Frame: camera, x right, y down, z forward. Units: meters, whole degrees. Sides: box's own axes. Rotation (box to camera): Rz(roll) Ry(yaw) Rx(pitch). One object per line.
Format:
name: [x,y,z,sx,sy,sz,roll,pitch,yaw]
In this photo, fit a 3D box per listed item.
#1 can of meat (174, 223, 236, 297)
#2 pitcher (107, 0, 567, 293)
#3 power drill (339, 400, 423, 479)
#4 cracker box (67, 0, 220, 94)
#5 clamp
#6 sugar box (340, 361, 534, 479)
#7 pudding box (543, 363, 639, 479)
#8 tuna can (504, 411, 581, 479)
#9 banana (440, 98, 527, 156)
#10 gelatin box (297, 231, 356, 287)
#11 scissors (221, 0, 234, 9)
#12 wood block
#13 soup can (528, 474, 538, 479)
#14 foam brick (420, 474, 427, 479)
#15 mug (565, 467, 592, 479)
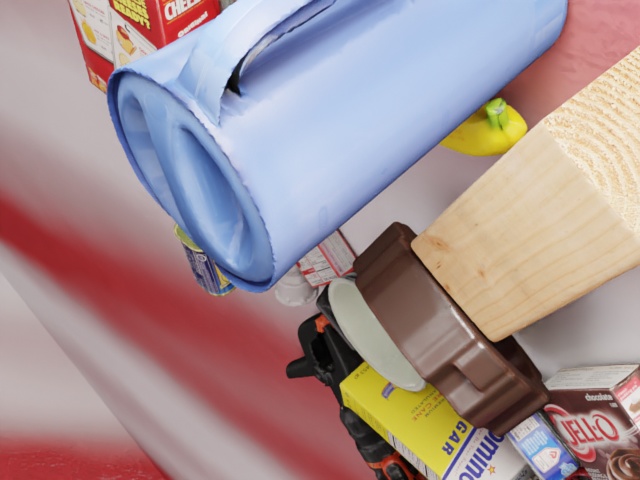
can of meat: [-0.094,-0.002,1.115,0.058,0.102,0.084,36,155,33]
pitcher: [0.019,-0.095,0.567,0.149,0.242,0.145,14,136,57]
power drill: [0.090,0.265,1.118,0.184,0.057,0.188,53,-172,-25]
cracker box: [-0.161,-0.198,0.994,0.164,0.072,0.214,39,153,26]
clamp: [0.007,0.142,1.213,0.165,0.036,0.210,36,150,36]
sugar box: [0.111,0.164,0.969,0.176,0.093,0.048,37,158,33]
pudding box: [0.220,0.138,0.791,0.090,0.039,0.114,54,158,-3]
tuna can: [0.175,0.161,0.876,0.086,0.034,0.086,51,-176,-5]
banana: [0.079,-0.094,0.716,0.198,0.037,0.069,32,160,54]
gelatin box: [-0.007,0.001,1.042,0.089,0.030,0.073,55,156,-6]
scissors: [-0.074,-0.159,0.953,0.096,0.016,0.201,18,139,54]
wood block: [0.145,-0.018,0.638,0.090,0.090,0.206,50,157,5]
soup can: [0.162,0.253,0.989,0.069,0.102,0.068,42,156,24]
foam brick: [0.138,0.222,1.056,0.051,0.053,0.078,43,155,23]
mug: [0.214,0.240,0.904,0.082,0.093,0.117,45,131,30]
